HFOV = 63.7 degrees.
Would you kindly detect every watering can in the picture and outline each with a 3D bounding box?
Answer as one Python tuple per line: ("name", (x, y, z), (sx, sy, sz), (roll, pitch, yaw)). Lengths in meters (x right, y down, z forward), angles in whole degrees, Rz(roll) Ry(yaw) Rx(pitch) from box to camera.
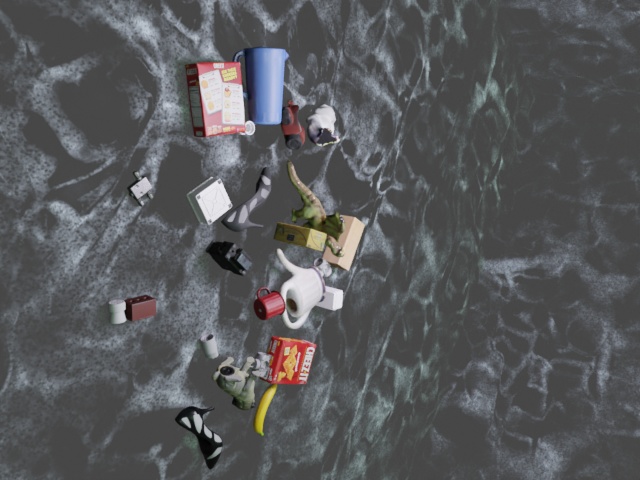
("watering can", (-0.077, 0.163, 1.934), (0.227, 0.104, 0.342), (-28, 121, -47))

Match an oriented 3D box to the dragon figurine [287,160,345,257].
("dragon figurine", (0.006, -0.095, 1.890), (0.124, 0.244, 0.402), (-41, 129, -30))

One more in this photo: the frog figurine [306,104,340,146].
("frog figurine", (0.003, -0.441, 1.946), (0.137, 0.121, 0.162), (13, 52, -42))
